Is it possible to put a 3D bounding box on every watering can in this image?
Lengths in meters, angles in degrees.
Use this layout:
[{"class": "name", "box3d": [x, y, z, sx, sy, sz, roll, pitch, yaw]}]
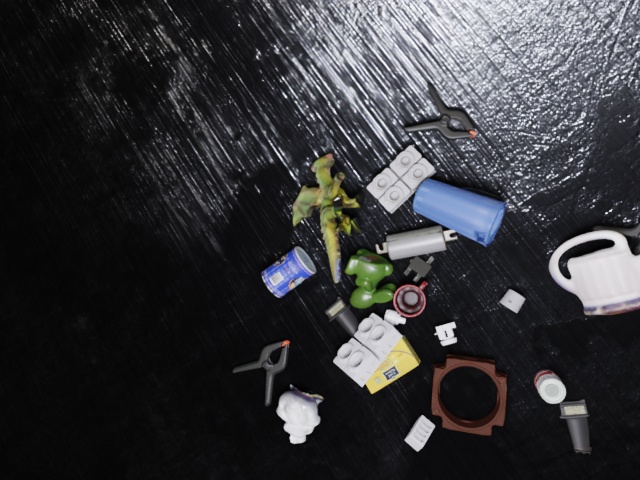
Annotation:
[{"class": "watering can", "box3d": [0.787, 0.077, 1.346, 0.344, 0.104, 0.225, -20, 83, 38]}]

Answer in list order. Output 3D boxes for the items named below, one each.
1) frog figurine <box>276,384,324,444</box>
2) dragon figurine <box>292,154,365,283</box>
[{"class": "frog figurine", "box3d": [-0.069, 0.539, 1.571, 0.137, 0.122, 0.161, 19, 80, -3]}, {"class": "dragon figurine", "box3d": [0.005, -0.081, 1.600, 0.242, 0.121, 0.414, 1, 76, 47]}]
